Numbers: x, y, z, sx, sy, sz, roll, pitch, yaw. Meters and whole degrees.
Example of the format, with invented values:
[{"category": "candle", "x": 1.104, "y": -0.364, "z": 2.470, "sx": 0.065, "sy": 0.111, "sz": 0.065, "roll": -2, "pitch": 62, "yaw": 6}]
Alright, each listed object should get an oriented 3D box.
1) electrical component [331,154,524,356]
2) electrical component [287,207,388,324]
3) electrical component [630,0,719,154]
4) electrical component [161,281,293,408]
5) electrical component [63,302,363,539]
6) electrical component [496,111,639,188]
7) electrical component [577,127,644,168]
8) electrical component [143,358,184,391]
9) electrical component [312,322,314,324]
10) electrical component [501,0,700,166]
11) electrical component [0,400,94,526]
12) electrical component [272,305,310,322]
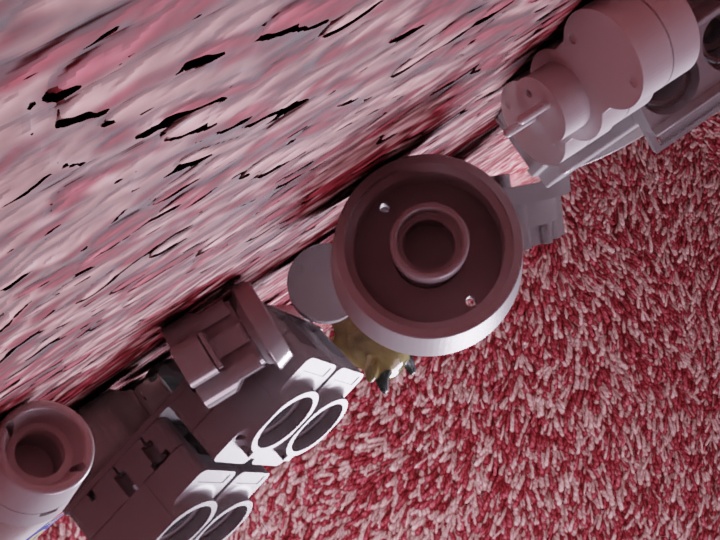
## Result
[{"category": "electrical component", "x": 0.036, "y": -0.010, "z": 0.576, "sx": 0.108, "sy": 0.108, "sz": 0.060, "roll": -34, "pitch": 171, "yaw": -4}, {"category": "electrical component", "x": 0.014, "y": -0.016, "z": 0.708, "sx": 0.138, "sy": 0.052, "sz": 0.073, "roll": -33, "pitch": 177, "yaw": -5}, {"category": "electrical component", "x": 0.193, "y": -0.135, "z": 0.601, "sx": 0.121, "sy": 0.078, "sz": 0.063, "roll": -35, "pitch": -154, "yaw": 2}, {"category": "electrical component", "x": -0.076, "y": 0.043, "z": 0.630, "sx": 0.057, "sy": 0.058, "sz": 0.078, "roll": -31, "pitch": 177, "yaw": -5}, {"category": "electrical component", "x": -0.090, "y": 0.117, "z": 0.717, "sx": 0.186, "sy": 0.060, "sz": 0.105, "roll": -47, "pitch": 158, "yaw": 5}, {"category": "electrical component", "x": 0.151, "y": -0.108, "z": 0.685, "sx": 0.113, "sy": 0.057, "sz": 0.078, "roll": -34, "pitch": 177, "yaw": -3}, {"category": "electrical component", "x": 0.170, "y": -0.110, "z": 0.786, "sx": 0.099, "sy": 0.064, "sz": 0.099, "roll": -34, "pitch": 177, "yaw": -2}, {"category": "electrical component", "x": -0.135, "y": 0.086, "z": 0.801, "sx": 0.043, "sy": 0.043, "sz": 0.062, "roll": -35, "pitch": 178, "yaw": 4}, {"category": "electrical component", "x": -0.087, "y": 0.075, "z": 1.033, "sx": 0.062, "sy": 0.061, "sz": 0.096, "roll": -36, "pitch": 169, "yaw": 26}, {"category": "electrical component", "x": 0.104, "y": -0.088, "z": 0.540, "sx": 0.074, "sy": 0.052, "sz": 0.138, "roll": -33, "pitch": 177, "yaw": -18}, {"category": "electrical component", "x": -0.167, "y": 0.098, "z": 0.553, "sx": 0.055, "sy": 0.055, "sz": 0.047, "roll": -32, "pitch": 172, "yaw": -40}, {"category": "electrical component", "x": -0.076, "y": 0.053, "z": 0.902, "sx": 0.043, "sy": 0.043, "sz": 0.081, "roll": -37, "pitch": 176, "yaw": 38}]
